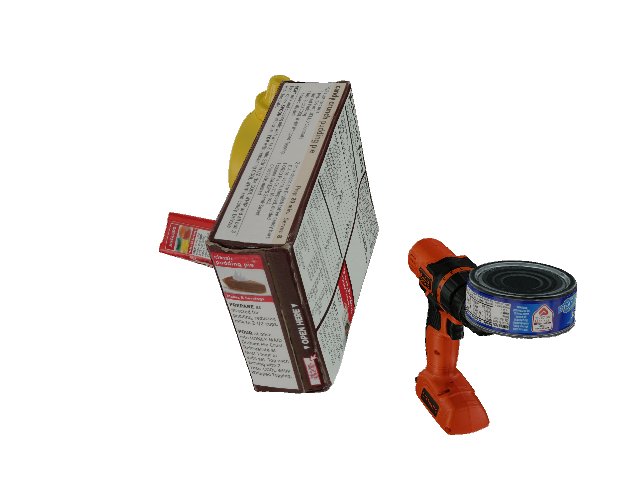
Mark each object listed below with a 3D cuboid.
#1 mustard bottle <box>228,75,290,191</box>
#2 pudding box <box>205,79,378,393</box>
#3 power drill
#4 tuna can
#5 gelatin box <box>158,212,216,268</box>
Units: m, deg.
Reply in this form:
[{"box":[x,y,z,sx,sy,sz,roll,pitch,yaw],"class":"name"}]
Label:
[{"box":[-0.041,-0.060,0.955,0.058,0.192,0.096,32,45,30],"class":"mustard bottle"},{"box":[-0.008,-0.003,0.469,0.039,0.090,0.113,0,42,17],"class":"pudding box"},{"box":[0.146,0.109,1.135,0.057,0.188,0.184,-8,24,-13],"class":"power drill"},{"box":[0.156,0.044,0.830,0.086,0.034,0.086,0,18,0],"class":"tuna can"},{"box":[-0.049,0.009,0.694,0.073,0.030,0.089,12,-5,27],"class":"gelatin box"}]
